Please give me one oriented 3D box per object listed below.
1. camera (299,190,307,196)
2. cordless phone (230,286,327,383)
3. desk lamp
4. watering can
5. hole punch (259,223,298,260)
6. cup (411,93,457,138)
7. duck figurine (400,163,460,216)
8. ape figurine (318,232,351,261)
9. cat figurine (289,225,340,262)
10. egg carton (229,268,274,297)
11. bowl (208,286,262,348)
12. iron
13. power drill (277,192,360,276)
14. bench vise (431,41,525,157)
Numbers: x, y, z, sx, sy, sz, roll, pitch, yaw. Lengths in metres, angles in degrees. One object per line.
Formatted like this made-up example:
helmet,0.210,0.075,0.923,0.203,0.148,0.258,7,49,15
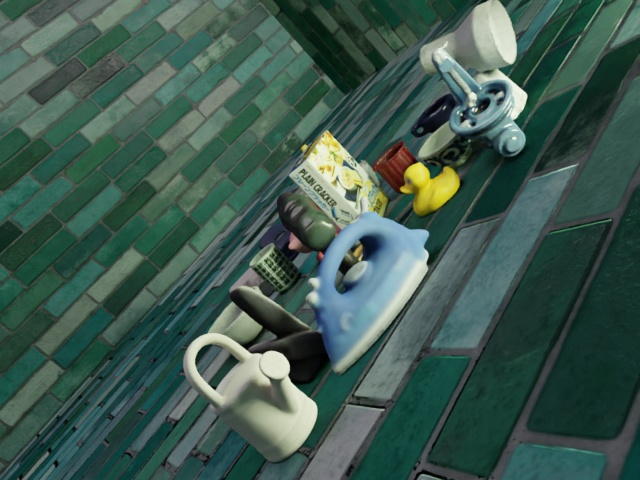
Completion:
camera,-0.045,-0.089,1.676,0.137,0.101,0.143,-45,14,0
cordless phone,-0.082,0.142,0.926,0.147,0.185,0.094,-28,22,49
desk lamp,0.306,-0.323,1.105,0.202,0.214,0.118,-30,20,46
watering can,-0.098,0.200,0.782,0.172,0.194,0.101,-40,15,20
hole punch,-0.099,0.001,1.590,0.101,0.091,0.109,-24,25,55
cup,0.265,-0.245,1.243,0.117,0.095,0.091,-39,15,22
duck figurine,0.196,-0.106,1.055,0.104,0.086,0.077,-39,15,22
ape figurine,0.021,0.007,1.222,0.077,0.092,0.076,-40,15,18
cat figurine,-0.014,-0.009,1.317,0.128,0.118,0.067,-47,14,-10
egg carton,-0.179,0.127,1.497,0.107,0.069,0.150,-47,14,-11
bowl,-0.175,0.189,1.294,0.167,0.075,0.167,-41,14,13
iron,0.053,0.059,0.871,0.259,0.141,0.118,-52,16,-27
power drill,0.009,0.004,1.017,0.075,0.208,0.229,-45,14,-1
bench vise,0.256,-0.246,1.009,0.121,0.220,0.207,-44,14,1
